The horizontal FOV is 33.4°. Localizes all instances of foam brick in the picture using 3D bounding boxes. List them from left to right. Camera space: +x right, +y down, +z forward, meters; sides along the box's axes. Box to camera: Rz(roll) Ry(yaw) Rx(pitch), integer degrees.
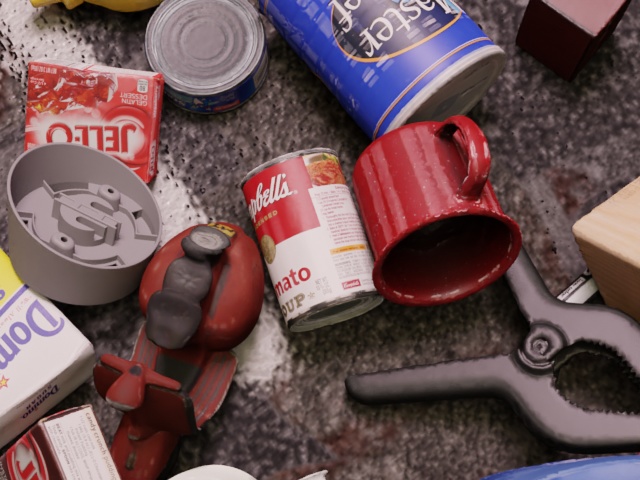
[{"bbox_3d":[0.172,-0.152,0.720,0.051,0.078,0.053,38,81,10],"label":"foam brick"}]

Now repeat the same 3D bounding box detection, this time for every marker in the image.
[{"bbox_3d":[0.192,0.018,0.703,0.121,0.020,0.020,-39,77,-8],"label":"marker"}]

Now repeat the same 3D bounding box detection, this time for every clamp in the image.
[{"bbox_3d":[0.138,0.061,0.664,0.210,0.036,0.164,20,75,25],"label":"clamp"}]

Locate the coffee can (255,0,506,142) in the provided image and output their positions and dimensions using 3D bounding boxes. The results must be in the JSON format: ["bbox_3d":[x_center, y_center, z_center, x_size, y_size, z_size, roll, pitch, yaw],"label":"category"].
[{"bbox_3d":[0.039,-0.137,0.707,0.102,0.103,0.140,-37,77,-8],"label":"coffee can"}]

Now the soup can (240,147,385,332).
[{"bbox_3d":[-0.005,0.001,0.690,0.068,0.068,0.102,-18,76,-3],"label":"soup can"}]

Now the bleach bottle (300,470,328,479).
[{"bbox_3d":[0.029,0.262,0.622,0.102,0.068,0.251,-19,73,-10],"label":"bleach bottle"}]

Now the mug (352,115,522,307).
[{"bbox_3d":[0.070,-0.026,0.649,0.093,0.117,0.081,-1,51,-19],"label":"mug"}]

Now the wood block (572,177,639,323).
[{"bbox_3d":[0.247,0.032,0.598,0.090,0.206,0.090,-36,118,-7],"label":"wood block"}]

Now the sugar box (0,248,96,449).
[{"bbox_3d":[-0.233,0.045,0.678,0.176,0.048,0.093,40,63,20],"label":"sugar box"}]

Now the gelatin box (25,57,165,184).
[{"bbox_3d":[-0.152,-0.080,0.720,0.089,0.030,0.073,9,106,5],"label":"gelatin box"}]

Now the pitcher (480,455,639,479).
[{"bbox_3d":[0.148,0.239,0.559,0.144,0.149,0.243,-3,84,-31],"label":"pitcher"}]

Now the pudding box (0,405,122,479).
[{"bbox_3d":[-0.142,0.162,0.615,0.039,0.090,0.113,-18,76,-39],"label":"pudding box"}]

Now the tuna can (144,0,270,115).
[{"bbox_3d":[-0.079,-0.133,0.745,0.086,0.034,0.086,-1,75,2],"label":"tuna can"}]

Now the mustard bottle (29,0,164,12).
[{"bbox_3d":[-0.121,-0.216,0.756,0.191,0.058,0.096,-29,74,-6],"label":"mustard bottle"}]
